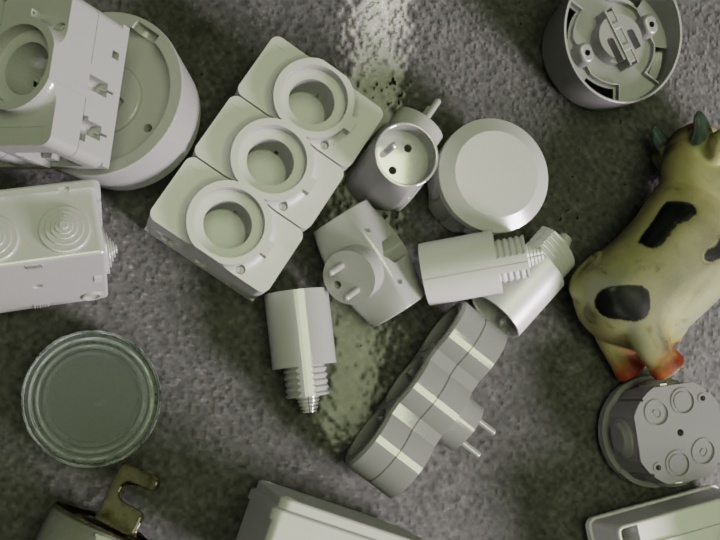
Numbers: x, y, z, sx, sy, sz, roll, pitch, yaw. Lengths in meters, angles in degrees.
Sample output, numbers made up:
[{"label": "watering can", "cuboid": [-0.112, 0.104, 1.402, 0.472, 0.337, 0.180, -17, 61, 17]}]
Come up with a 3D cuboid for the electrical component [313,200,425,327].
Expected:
[{"label": "electrical component", "cuboid": [0.000, 0.000, 0.720, 0.043, 0.079, 0.077, -32, 91, 26]}]

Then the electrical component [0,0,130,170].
[{"label": "electrical component", "cuboid": [-0.223, -0.110, 0.641, 0.150, 0.062, 0.089, 2, 80, 25]}]

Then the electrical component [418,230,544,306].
[{"label": "electrical component", "cuboid": [0.083, -0.004, 0.725, 0.081, 0.043, 0.043, -10, 85, 9]}]

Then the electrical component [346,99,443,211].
[{"label": "electrical component", "cuboid": [0.031, -0.084, 0.735, 0.044, 0.077, 0.079, 36, 75, -8]}]

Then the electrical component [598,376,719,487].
[{"label": "electrical component", "cuboid": [0.216, 0.116, 0.769, 0.080, 0.051, 0.080, 2, 82, -14]}]

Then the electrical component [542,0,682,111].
[{"label": "electrical component", "cuboid": [0.185, -0.168, 0.791, 0.099, 0.064, 0.099, 2, 82, -14]}]

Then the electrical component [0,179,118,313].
[{"label": "electrical component", "cuboid": [-0.200, -0.011, 0.657, 0.100, 0.099, 0.048, -8, 72, -15]}]

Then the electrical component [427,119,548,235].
[{"label": "electrical component", "cuboid": [0.088, -0.063, 0.760, 0.080, 0.051, 0.080, 2, 83, -14]}]

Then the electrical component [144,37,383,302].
[{"label": "electrical component", "cuboid": [-0.063, -0.067, 0.717, 0.089, 0.062, 0.150, 34, 76, -8]}]

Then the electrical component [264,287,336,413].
[{"label": "electrical component", "cuboid": [-0.038, 0.054, 0.717, 0.043, 0.043, 0.081, -5, 84, -15]}]

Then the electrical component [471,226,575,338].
[{"label": "electrical component", "cuboid": [0.122, 0.005, 0.763, 0.043, 0.043, 0.081, 45, 75, -5]}]

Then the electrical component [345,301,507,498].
[{"label": "electrical component", "cuboid": [0.059, 0.097, 0.731, 0.074, 0.052, 0.138, 38, 76, -7]}]

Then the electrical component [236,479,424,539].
[{"label": "electrical component", "cuboid": [-0.018, 0.178, 0.672, 0.109, 0.109, 0.056, 21, 81, -11]}]

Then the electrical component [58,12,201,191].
[{"label": "electrical component", "cuboid": [-0.155, -0.103, 0.692, 0.108, 0.060, 0.108, -2, 77, 11]}]

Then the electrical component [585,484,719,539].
[{"label": "electrical component", "cuboid": [0.226, 0.217, 0.756, 0.109, 0.056, 0.108, -11, 86, -15]}]
